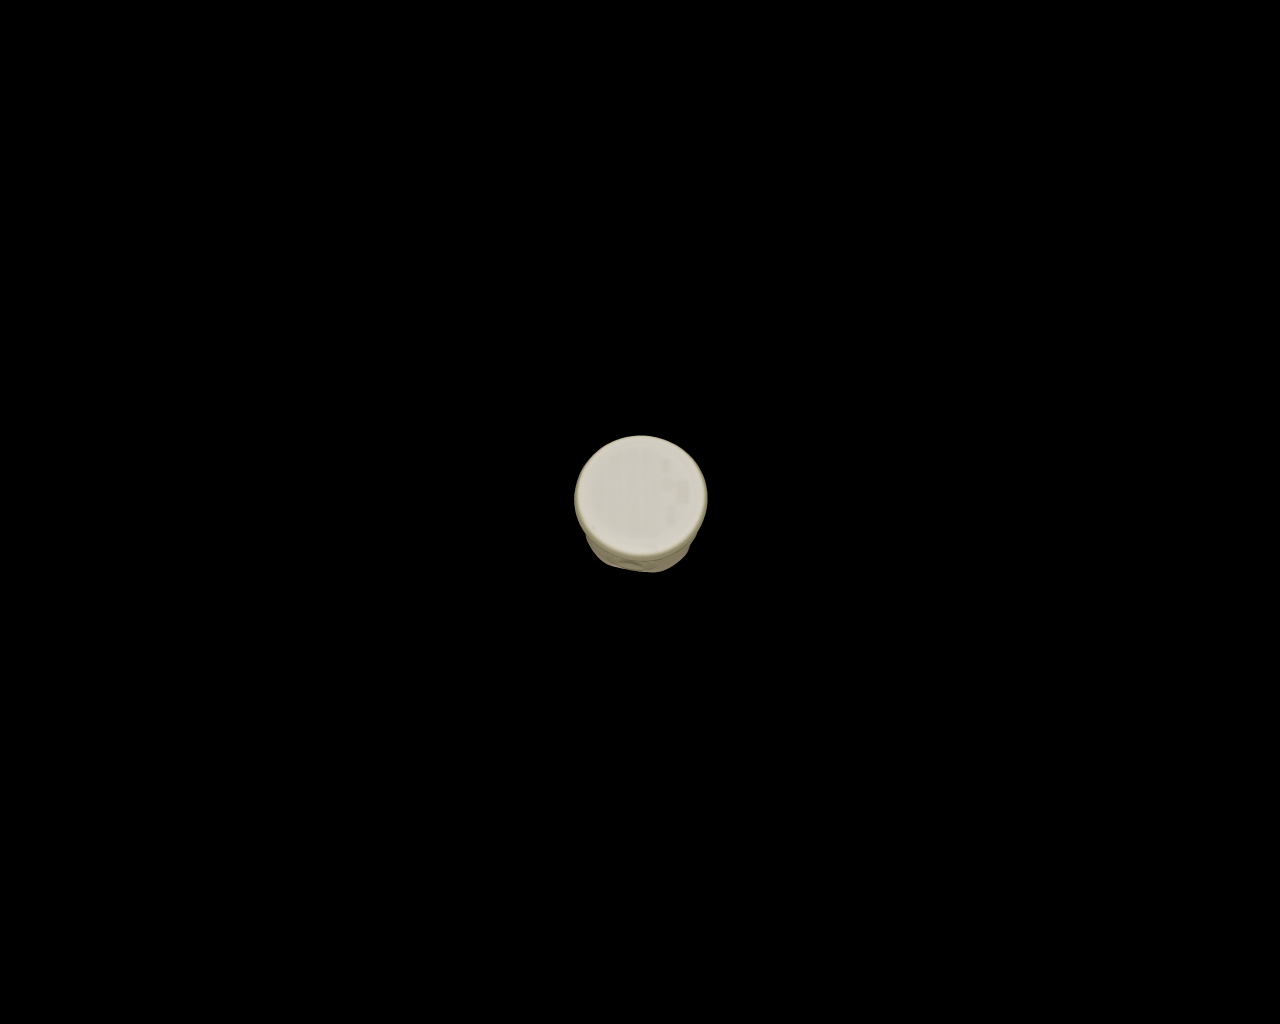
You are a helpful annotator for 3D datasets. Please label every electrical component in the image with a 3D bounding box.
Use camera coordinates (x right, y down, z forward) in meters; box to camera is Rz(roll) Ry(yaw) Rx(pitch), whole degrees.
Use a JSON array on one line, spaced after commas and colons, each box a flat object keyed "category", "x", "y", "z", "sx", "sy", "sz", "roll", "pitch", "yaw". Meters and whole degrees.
[{"category": "electrical component", "x": 0.001, "y": -0.003, "z": 0.650, "sx": 0.080, "sy": 0.080, "sz": 0.051, "roll": 0, "pitch": -20, "yaw": 0}]
